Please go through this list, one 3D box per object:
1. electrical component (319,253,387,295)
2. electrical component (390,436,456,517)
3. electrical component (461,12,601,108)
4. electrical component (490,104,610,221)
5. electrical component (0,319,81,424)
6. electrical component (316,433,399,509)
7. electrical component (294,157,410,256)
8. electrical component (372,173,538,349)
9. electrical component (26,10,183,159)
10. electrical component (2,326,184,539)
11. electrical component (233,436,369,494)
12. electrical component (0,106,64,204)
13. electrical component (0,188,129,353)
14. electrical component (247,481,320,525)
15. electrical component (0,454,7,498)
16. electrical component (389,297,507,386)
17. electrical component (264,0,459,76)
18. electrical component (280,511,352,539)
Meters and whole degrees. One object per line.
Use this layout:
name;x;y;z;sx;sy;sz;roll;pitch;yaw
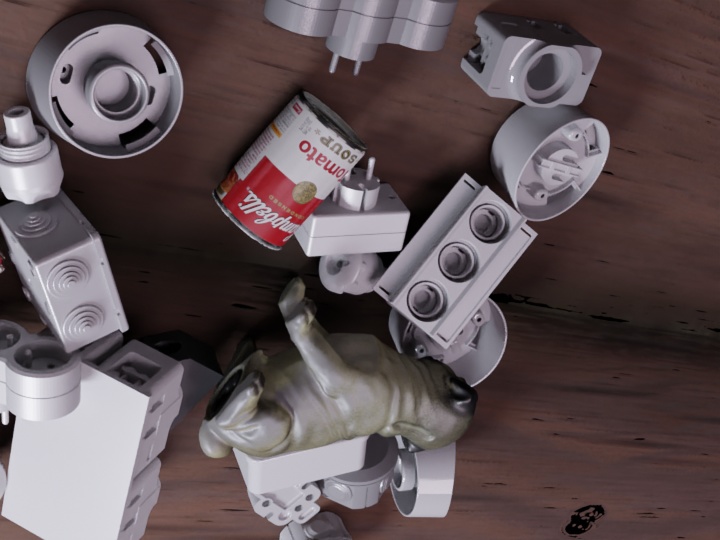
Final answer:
electrical component;0.000;0.000;0.901;0.062;0.048;0.048;18;116;-45
electrical component;0.065;0.190;1.044;0.064;0.099;0.099;-2;126;-17
electrical component;0.134;-0.161;0.833;0.089;0.055;0.050;1;124;-26
electrical component;0.159;-0.092;0.892;0.099;0.064;0.099;-13;129;-17
electrical component;-0.267;0.079;0.781;0.138;0.052;0.073;17;119;16
electrical component;-0.005;0.179;1.011;0.080;0.080;0.051;-12;134;-18
electrical component;-0.005;-0.056;0.852;0.083;0.047;0.075;-4;126;-23
electrical component;0.076;-0.007;0.893;0.079;0.063;0.121;39;86;-6
electrical component;-0.171;-0.124;0.726;0.099;0.064;0.099;-11;116;-24
electrical component;-0.211;0.135;0.851;0.060;0.105;0.186;-45;157;-58
electrical component;-0.055;0.143;0.959;0.113;0.078;0.057;-10;131;-19
electrical component;-0.227;-0.080;0.730;0.043;0.043;0.062;-13;128;-16
electrical component;-0.212;-0.001;0.761;0.048;0.100;0.099;-27;133;-22
electrical component;-0.076;0.194;1.002;0.058;0.057;0.078;-40;132;7
electrical component;-0.327;0.160;0.859;0.080;0.051;0.080;-13;129;-17
electrical component;0.077;0.053;0.963;0.099;0.064;0.099;-13;129;-17
electrical component;-0.002;-0.172;0.761;0.138;0.052;0.073;1;124;-26
electrical component;-0.043;0.290;1.095;0.080;0.051;0.080;-13;129;-17
